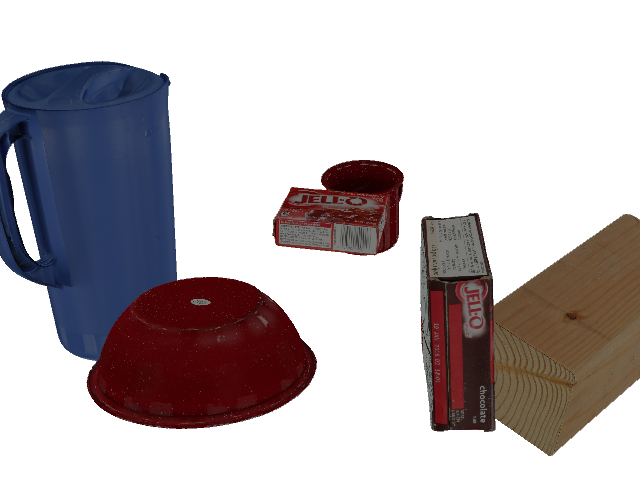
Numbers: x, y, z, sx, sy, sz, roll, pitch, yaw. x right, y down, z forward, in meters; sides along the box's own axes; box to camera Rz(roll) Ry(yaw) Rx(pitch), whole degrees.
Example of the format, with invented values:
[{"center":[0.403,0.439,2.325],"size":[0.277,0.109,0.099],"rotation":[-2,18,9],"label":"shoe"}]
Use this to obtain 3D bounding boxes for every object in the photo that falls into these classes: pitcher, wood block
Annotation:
[{"center":[-0.192,-0.020,0.902],"size":[0.149,0.243,0.145],"rotation":[-5,25,-4],"label":"pitcher"},{"center":[0.219,0.069,0.865],"size":[0.205,0.090,0.091],"rotation":[-28,48,-36],"label":"wood block"}]

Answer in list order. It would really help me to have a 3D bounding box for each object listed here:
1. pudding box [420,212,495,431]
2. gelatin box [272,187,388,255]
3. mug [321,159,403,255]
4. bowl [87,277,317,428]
[{"center":[0.077,0.043,0.604],"size":[0.039,0.090,0.113],"rotation":[-2,19,3],"label":"pudding box"},{"center":[0.010,-0.018,0.912],"size":[0.089,0.030,0.073],"rotation":[6,24,9],"label":"gelatin box"},{"center":[0.056,-0.041,1.225],"size":[0.093,0.081,0.117],"rotation":[18,36,33],"label":"mug"},{"center":[-0.084,0.068,0.745],"size":[0.162,0.055,0.162],"rotation":[-2,20,0],"label":"bowl"}]
